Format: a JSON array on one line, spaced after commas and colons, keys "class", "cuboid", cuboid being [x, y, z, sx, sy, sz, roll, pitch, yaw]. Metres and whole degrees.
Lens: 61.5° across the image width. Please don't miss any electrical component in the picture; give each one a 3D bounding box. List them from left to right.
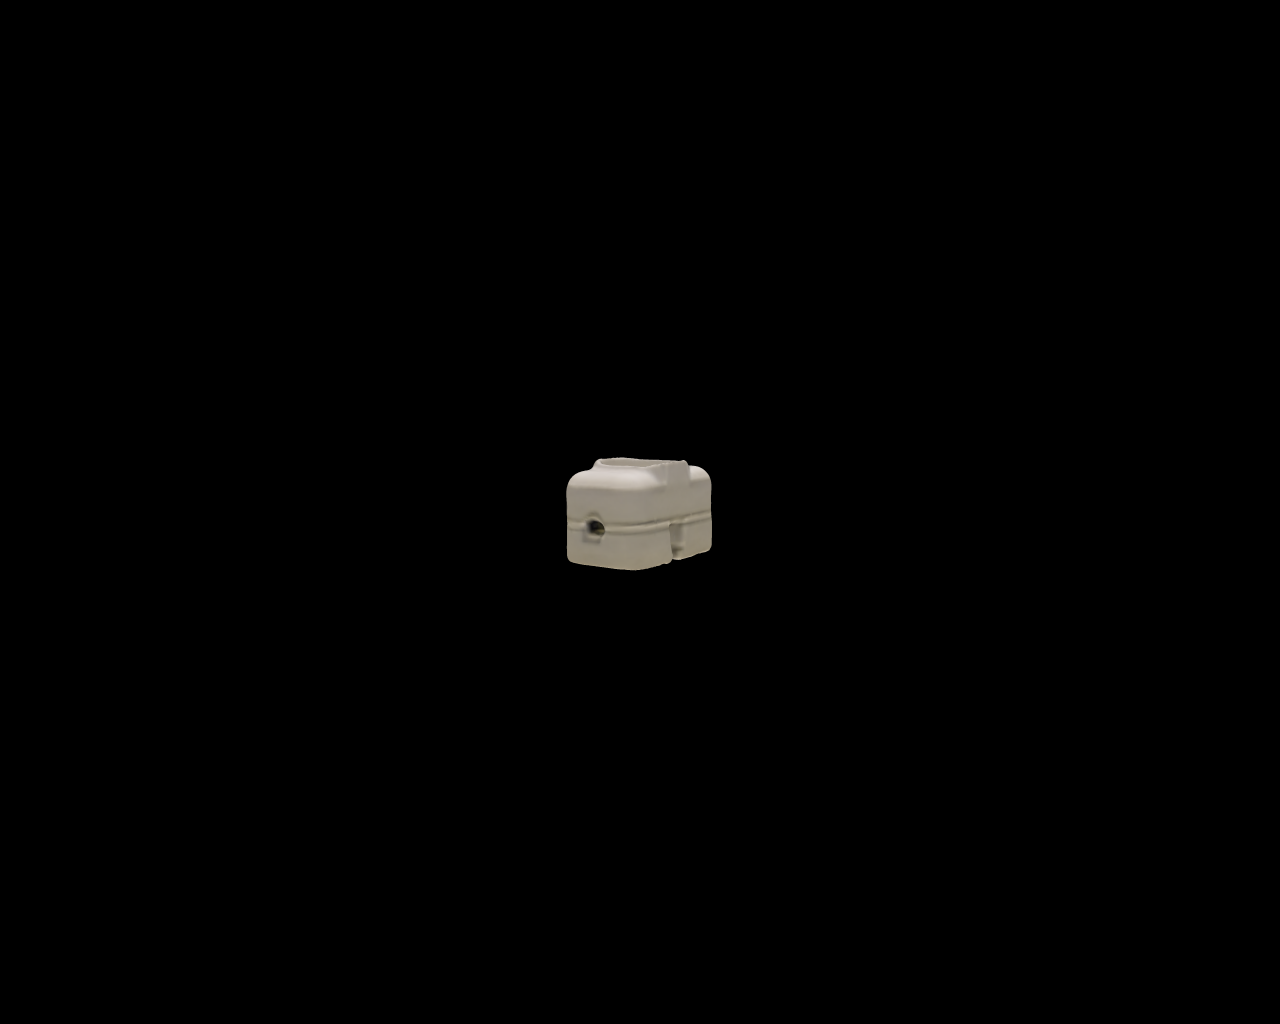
[{"class": "electrical component", "cuboid": [0.001, -0.003, 0.650, 0.054, 0.059, 0.095, 5, 9, 35]}]
